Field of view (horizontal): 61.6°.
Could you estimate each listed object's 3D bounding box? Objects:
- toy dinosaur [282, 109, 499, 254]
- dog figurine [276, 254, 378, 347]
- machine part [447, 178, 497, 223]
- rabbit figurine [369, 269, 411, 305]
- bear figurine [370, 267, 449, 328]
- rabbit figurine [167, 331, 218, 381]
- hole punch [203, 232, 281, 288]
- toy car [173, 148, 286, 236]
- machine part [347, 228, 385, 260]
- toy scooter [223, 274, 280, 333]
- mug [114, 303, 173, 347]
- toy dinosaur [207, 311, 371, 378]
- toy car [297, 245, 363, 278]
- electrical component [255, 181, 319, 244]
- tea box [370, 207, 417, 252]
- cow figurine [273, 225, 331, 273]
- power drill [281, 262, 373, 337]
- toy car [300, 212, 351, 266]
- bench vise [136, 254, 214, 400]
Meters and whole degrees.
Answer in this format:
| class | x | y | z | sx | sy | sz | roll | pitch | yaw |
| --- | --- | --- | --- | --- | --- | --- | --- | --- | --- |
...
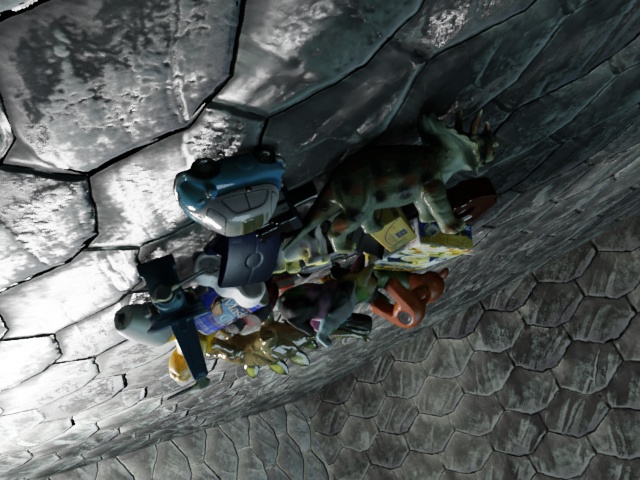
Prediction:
| class | x | y | z | sx | sy | sz | roll | pitch | yaw |
| --- | --- | --- | --- | --- | --- | --- | --- | --- | --- |
| toy dinosaur | 0.106 | -0.094 | 0.881 | 0.405 | 0.192 | 0.131 | -13 | -163 | 7 |
| dog figurine | 0.030 | 0.116 | 1.230 | 0.219 | 0.191 | 0.108 | -53 | -160 | 2 |
| machine part | 0.332 | -0.077 | 1.271 | 0.179 | 0.056 | 0.179 | -22 | 159 | -9 |
| rabbit figurine | 0.159 | 0.108 | 1.434 | 0.170 | 0.159 | 0.121 | -14 | 173 | 17 |
| bear figurine | 0.229 | 0.123 | 1.317 | 0.196 | 0.132 | 0.120 | -47 | 170 | -47 |
| rabbit figurine | -0.299 | 0.232 | 1.209 | 0.162 | 0.122 | 0.173 | -73 | 179 | -67 |
| hole punch | -0.132 | 0.020 | 0.952 | 0.142 | 0.092 | 0.115 | -4 | 148 | -35 |
| toy car | -0.117 | -0.057 | 0.756 | 0.162 | 0.103 | 0.109 | -15 | 158 | -20 |
| machine part | 0.096 | -0.002 | 1.140 | 0.039 | 0.084 | 0.138 | 4 | 163 | 35 |
| toy scooter | -0.149 | 0.136 | 1.210 | 0.184 | 0.075 | 0.135 | -23 | -150 | 47 |
| mug | -0.346 | 0.162 | 1.071 | 0.110 | 0.081 | 0.107 | -25 | 153 | 22 |
| toy dinosaur | -0.116 | 0.257 | 1.355 | 0.472 | 0.105 | 0.198 | -11 | 137 | 17 |
| toy car | 0.023 | 0.035 | 1.211 | 0.202 | 0.053 | 0.089 | -24 | 163 | -6 |
| electrical component | -0.059 | -0.054 | 0.871 | 0.119 | 0.075 | 0.047 | -28 | 159 | 1 |
| tea box | 0.128 | -0.046 | 1.062 | 0.068 | 0.098 | 0.169 | -30 | 157 | 11 |
| cow figurine | -0.066 | 0.016 | 1.029 | 0.167 | 0.098 | 0.068 | -14 | 172 | 29 |
| power drill | 0.034 | 0.162 | 1.362 | 0.232 | 0.086 | 0.207 | 13 | 115 | -7 |
| toy car | -0.002 | -0.003 | 1.083 | 0.073 | 0.056 | 0.201 | -13 | 159 | -44 |
| bench vise | -0.244 | 0.149 | 0.951 | 0.129 | 0.240 | 0.223 | -19 | 175 | -24 |
